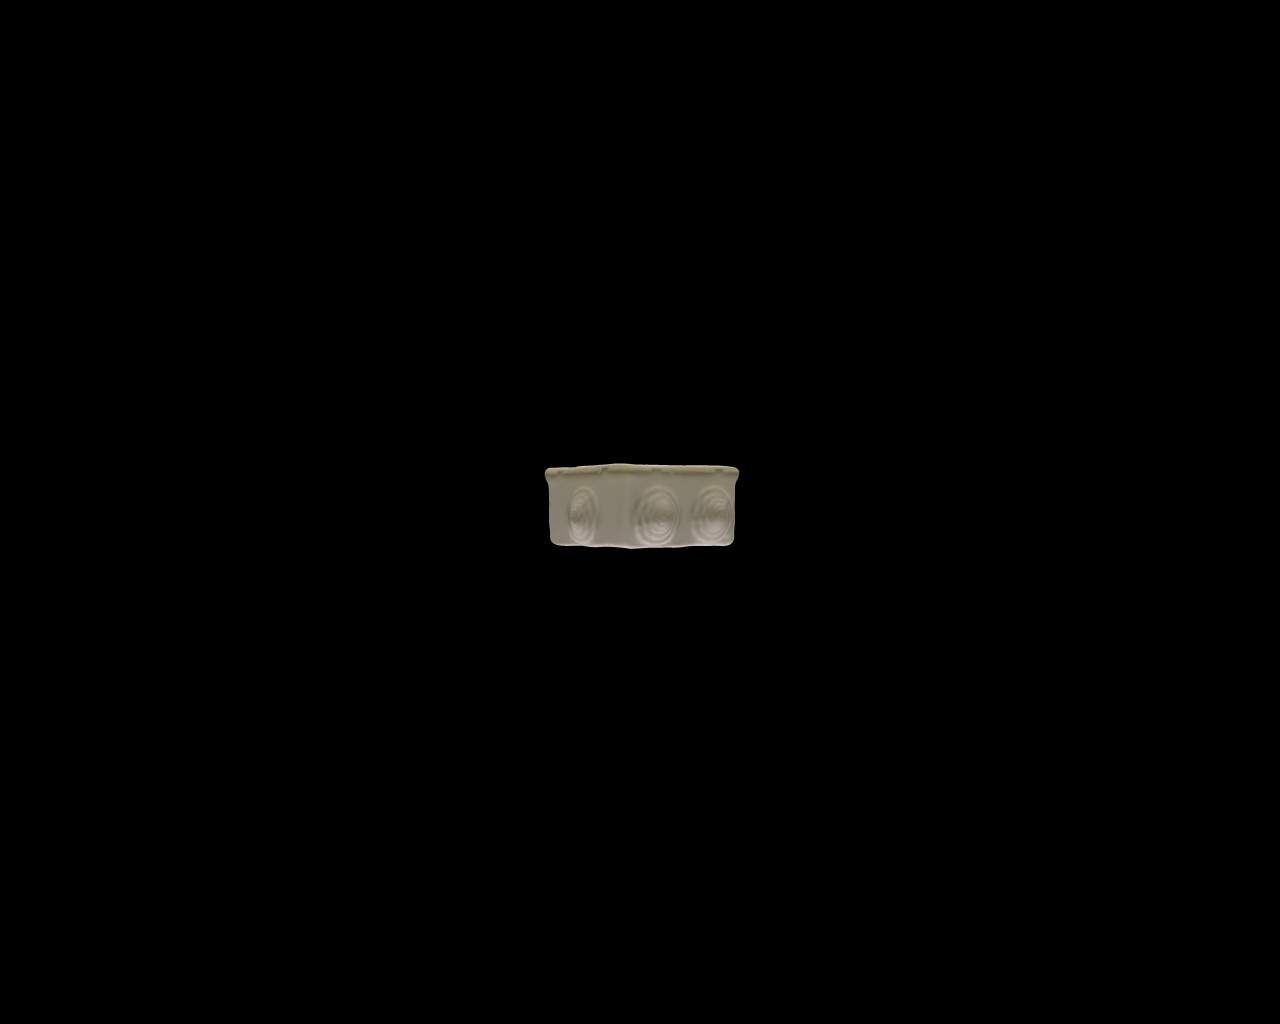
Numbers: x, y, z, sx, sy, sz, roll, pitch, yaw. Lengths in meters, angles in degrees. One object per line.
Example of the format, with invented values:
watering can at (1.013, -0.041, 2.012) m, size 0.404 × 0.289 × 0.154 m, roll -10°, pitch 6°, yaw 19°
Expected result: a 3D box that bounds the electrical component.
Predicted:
electrical component at (0.001, -0.003, 0.650) m, size 0.100 × 0.048 × 0.099 m, roll 0°, pitch 0°, yaw -37°
